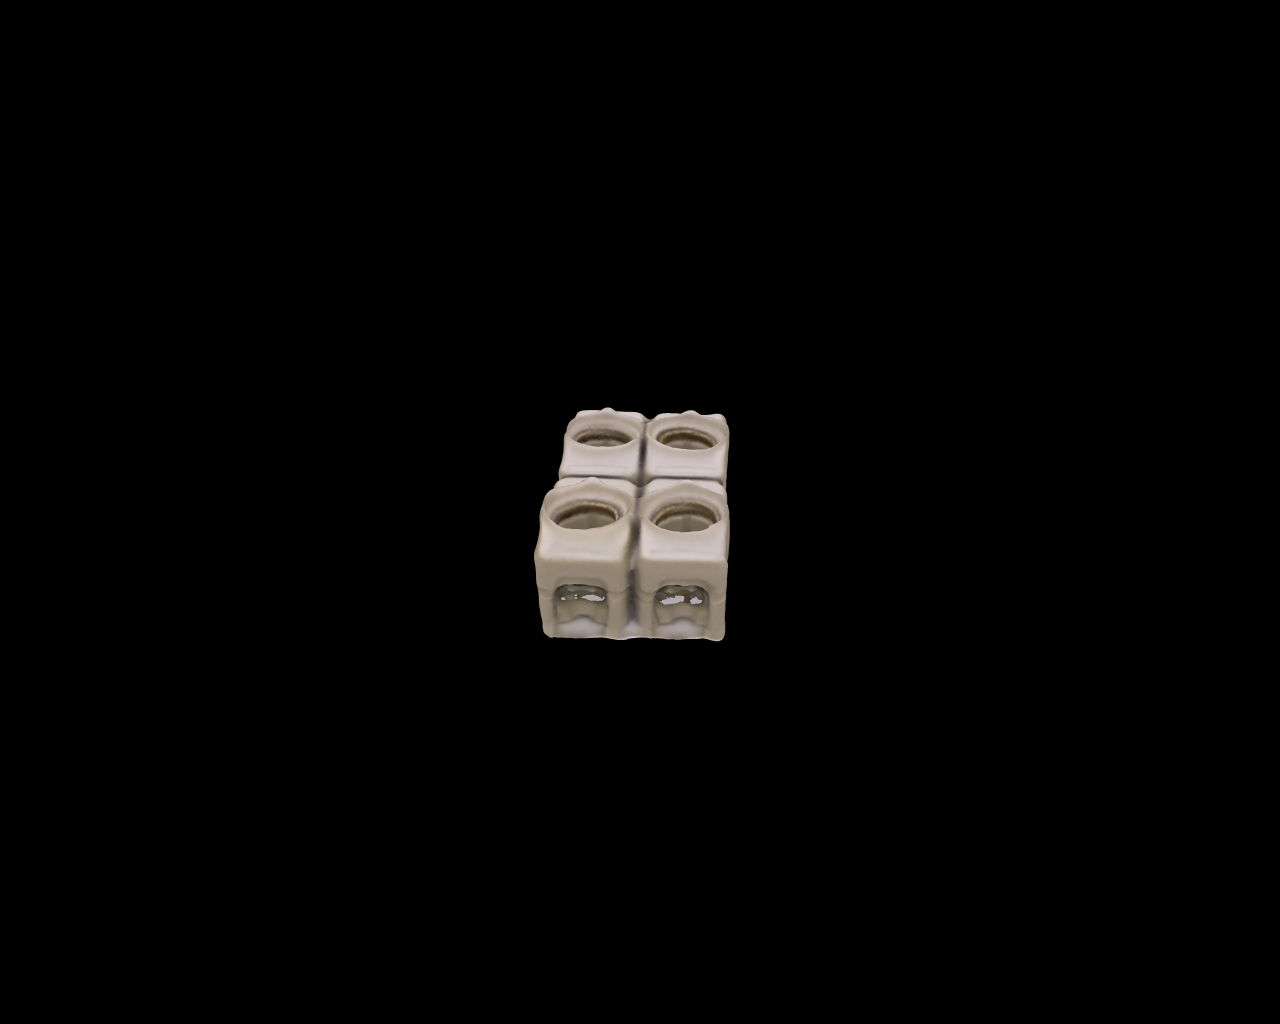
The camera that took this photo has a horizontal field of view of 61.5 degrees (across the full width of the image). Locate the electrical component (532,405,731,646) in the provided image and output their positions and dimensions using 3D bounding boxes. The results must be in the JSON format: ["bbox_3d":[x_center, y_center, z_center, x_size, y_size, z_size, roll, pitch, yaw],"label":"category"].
[{"bbox_3d":[0.001,-0.003,0.650,0.105,0.060,0.186,2,31,3],"label":"electrical component"}]
